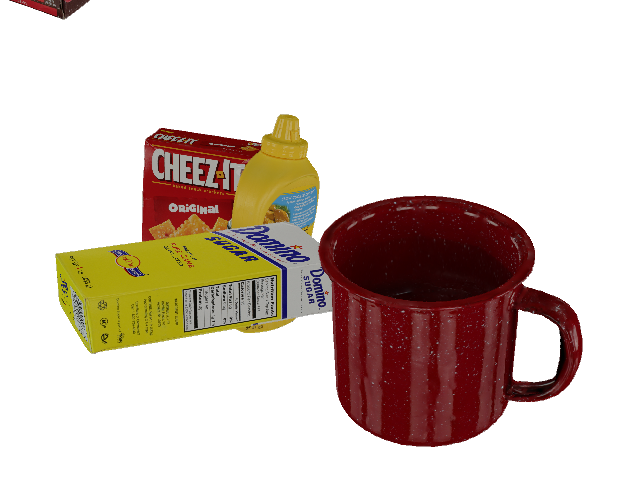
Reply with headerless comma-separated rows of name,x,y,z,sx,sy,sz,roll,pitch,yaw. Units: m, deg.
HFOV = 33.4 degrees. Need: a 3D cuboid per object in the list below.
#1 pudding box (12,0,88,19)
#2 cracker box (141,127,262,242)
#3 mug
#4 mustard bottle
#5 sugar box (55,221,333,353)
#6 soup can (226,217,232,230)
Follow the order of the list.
pudding box,-0.204,-0.215,0.799,0.090,0.039,0.113,21,37,7
cracker box,-0.165,-0.038,1.502,0.164,0.214,0.072,9,23,10
mug,0.058,0.039,0.475,0.117,0.081,0.093,11,33,21
mustard bottle,-0.042,-0.018,0.955,0.058,0.192,0.096,21,22,32
sugar box,-0.084,0.028,0.731,0.176,0.048,0.093,-11,23,-22
soup can,-0.079,0.025,1.277,0.068,0.102,0.068,1,25,-1
